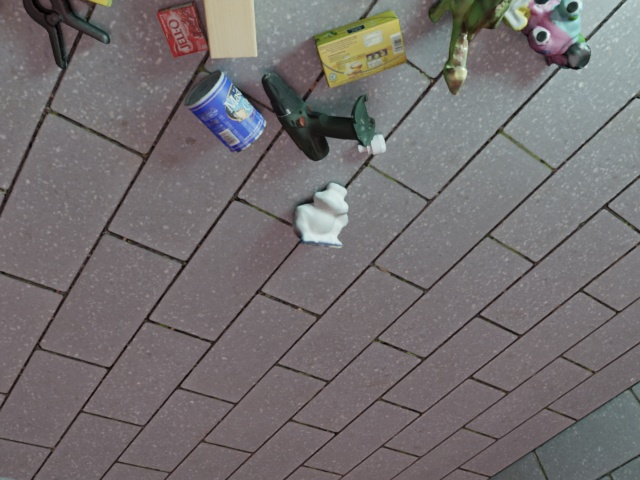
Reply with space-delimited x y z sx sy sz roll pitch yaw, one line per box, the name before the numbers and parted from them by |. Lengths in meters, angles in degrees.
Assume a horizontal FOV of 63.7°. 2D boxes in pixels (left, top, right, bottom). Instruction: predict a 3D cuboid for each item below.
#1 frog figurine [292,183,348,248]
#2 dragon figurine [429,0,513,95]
frog figurine | 0.004 -0.065 1.286 0.137 0.123 0.159 9 90 -6
dragon figurine | 0.310 -0.459 0.921 0.122 0.249 0.401 12 127 -12
